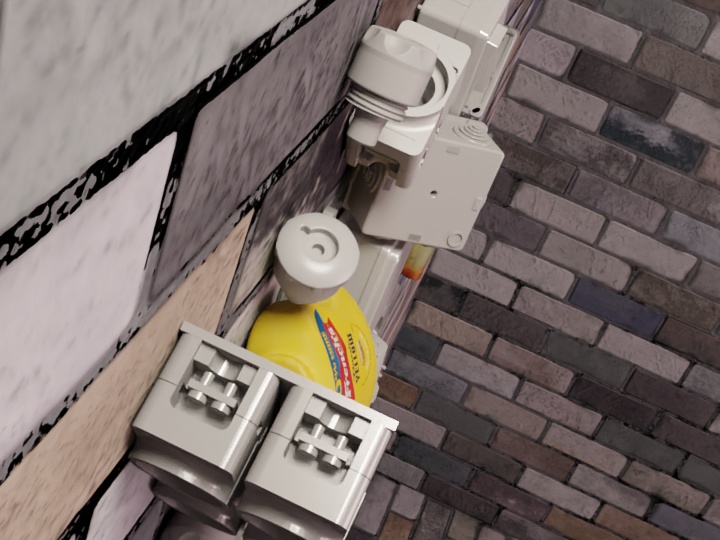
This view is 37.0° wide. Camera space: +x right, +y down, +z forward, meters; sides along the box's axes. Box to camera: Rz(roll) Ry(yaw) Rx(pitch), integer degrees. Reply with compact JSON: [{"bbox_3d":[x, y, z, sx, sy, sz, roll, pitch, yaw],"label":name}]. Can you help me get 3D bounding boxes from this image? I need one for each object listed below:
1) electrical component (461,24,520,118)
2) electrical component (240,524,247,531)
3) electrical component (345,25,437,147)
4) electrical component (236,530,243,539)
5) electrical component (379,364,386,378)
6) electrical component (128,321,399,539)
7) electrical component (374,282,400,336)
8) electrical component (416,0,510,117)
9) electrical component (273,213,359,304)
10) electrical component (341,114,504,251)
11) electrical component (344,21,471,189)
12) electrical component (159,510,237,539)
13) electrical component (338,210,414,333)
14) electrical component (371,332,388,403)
[{"bbox_3d":[0.093,-0.177,0.946,0.061,0.062,0.096,-48,162,-73],"label":"electrical component"},{"bbox_3d":[-0.103,0.204,0.823,0.055,0.045,0.045,84,31,-80],"label":"electrical component"},{"bbox_3d":[0.012,-0.099,0.593,0.062,0.043,0.043,-66,175,15],"label":"electrical component"},{"bbox_3d":[-0.115,0.218,0.752,0.077,0.047,0.065,-35,149,-80],"label":"electrical component"},{"bbox_3d":[-0.012,0.077,0.982,0.083,0.076,0.047,-52,166,-69],"label":"electrical component"},{"bbox_3d":[-0.050,0.102,0.550,0.186,0.105,0.060,101,15,-69],"label":"electrical component"},{"bbox_3d":[0.001,0.049,1.124,0.089,0.050,0.055,108,8,-52],"label":"electrical component"},{"bbox_3d":[0.068,-0.158,0.783,0.096,0.061,0.061,109,8,-49],"label":"electrical component"},{"bbox_3d":[-0.030,-0.001,0.628,0.048,0.048,0.062,-62,-179,-31],"label":"electrical component"},{"bbox_3d":[0.046,-0.065,0.773,0.048,0.100,0.099,-117,-137,-53],"label":"electrical component"},{"bbox_3d":[0.031,-0.108,0.693,0.055,0.050,0.089,102,13,-68],"label":"electrical component"},{"bbox_3d":[-0.098,0.162,0.686,0.062,0.043,0.043,-62,174,-46],"label":"electrical component"},{"bbox_3d":[0.000,0.000,0.854,0.108,0.056,0.108,-56,169,-62],"label":"electrical component"},{"bbox_3d":[-0.019,0.076,0.893,0.080,0.080,0.051,-51,159,-70],"label":"electrical component"}]
